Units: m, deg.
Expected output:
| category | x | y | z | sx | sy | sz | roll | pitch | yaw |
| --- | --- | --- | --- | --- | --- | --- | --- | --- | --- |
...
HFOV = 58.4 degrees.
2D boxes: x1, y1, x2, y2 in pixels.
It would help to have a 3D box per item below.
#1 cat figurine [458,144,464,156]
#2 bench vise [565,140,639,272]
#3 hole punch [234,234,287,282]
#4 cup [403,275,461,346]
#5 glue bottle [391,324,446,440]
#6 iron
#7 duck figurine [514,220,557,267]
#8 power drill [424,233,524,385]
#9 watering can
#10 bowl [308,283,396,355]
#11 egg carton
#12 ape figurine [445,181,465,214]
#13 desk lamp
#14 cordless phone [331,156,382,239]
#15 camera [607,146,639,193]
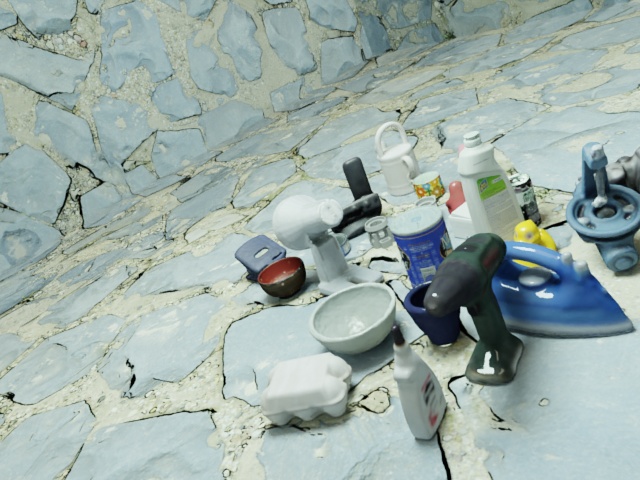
| category | x | y | z | sx | sy | sz | roll | pitch | yaw |
| --- | --- | --- | --- | --- | --- | --- | --- | --- | --- |
| cat figurine | 0.383 | -0.199 | 1.431 | 0.067 | 0.118 | 0.128 | -17 | 25 | 15 |
| bench vise | 0.460 | -0.077 | 0.977 | 0.121 | 0.220 | 0.207 | -24 | 24 | -1 |
| hole punch | -0.140 | 0.044 | 1.424 | 0.109 | 0.091 | 0.100 | -38 | 28 | -31 |
| cup | 0.196 | 0.120 | 0.959 | 0.091 | 0.095 | 0.118 | -16 | 25 | 16 |
| glue bottle | 0.127 | 0.186 | 0.783 | 0.037 | 0.173 | 0.078 | -7 | 29 | 33 |
| iron | 0.343 | 0.060 | 0.893 | 0.257 | 0.142 | 0.119 | 6 | 37 | 48 |
| duck figurine | 0.384 | 0.004 | 1.044 | 0.077 | 0.086 | 0.105 | 5 | 36 | 47 |
| power drill | 0.227 | 0.101 | 0.828 | 0.075 | 0.209 | 0.230 | -5 | 30 | 35 |
| watering can | 0.202 | -0.227 | 1.557 | 0.101 | 0.194 | 0.172 | -38 | 28 | -30 |
| bowl | 0.067 | 0.153 | 1.030 | 0.167 | 0.075 | 0.167 | -19 | 24 | 9 |
| egg carton | -0.022 | 0.242 | 0.929 | 0.150 | 0.069 | 0.107 | -15 | 25 | 18 |
| ape figurine | 0.319 | -0.093 | 1.299 | 0.077 | 0.092 | 0.076 | -4 | 30 | 37 |
| desk lamp | 0.011 | 0.004 | 1.219 | 0.118 | 0.214 | 0.202 | -37 | 27 | -28 |
| cordless phone | 0.071 | -0.108 | 1.437 | 0.147 | 0.185 | 0.094 | -26 | 24 | -7 |
| camera | 0.609 | -0.112 | 1.065 | 0.143 | 0.101 | 0.137 | -15 | 25 | 19 |
